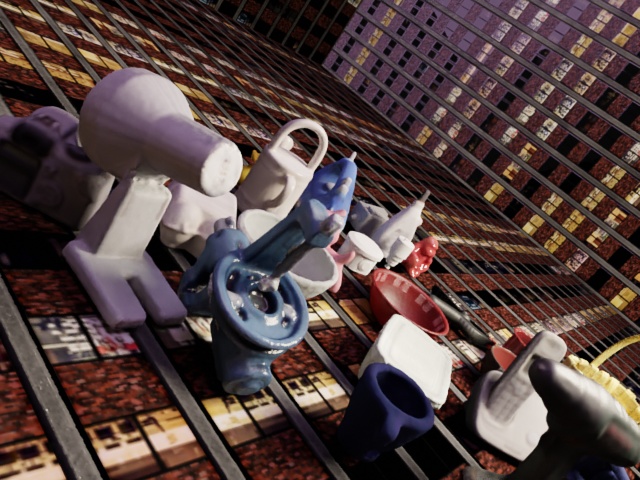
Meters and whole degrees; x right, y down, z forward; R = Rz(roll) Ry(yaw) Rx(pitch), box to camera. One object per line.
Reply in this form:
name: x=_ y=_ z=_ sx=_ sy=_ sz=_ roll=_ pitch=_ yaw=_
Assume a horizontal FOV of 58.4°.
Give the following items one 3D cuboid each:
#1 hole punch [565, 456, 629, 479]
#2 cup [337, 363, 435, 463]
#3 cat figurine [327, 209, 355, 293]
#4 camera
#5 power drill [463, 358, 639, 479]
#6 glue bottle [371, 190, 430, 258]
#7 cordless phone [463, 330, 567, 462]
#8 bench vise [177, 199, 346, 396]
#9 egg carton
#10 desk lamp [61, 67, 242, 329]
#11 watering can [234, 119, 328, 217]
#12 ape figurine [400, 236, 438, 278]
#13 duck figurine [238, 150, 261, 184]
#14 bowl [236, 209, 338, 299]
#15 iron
hole punch: x=0.439 y=0.363 z=0.873 sx=0.101 sy=0.091 sz=0.108 roll=28 pitch=21 yaw=-20
cup: x=0.060 y=0.201 z=0.616 sx=0.091 sy=0.095 sz=0.118 roll=37 pitch=20 yaw=2
cat figurine: x=0.009 y=0.003 z=0.937 sx=0.067 sy=0.117 sz=0.127 roll=10 pitch=32 yaw=-50
camera: x=-0.308 y=-0.103 z=0.688 sx=0.143 sy=0.100 sz=0.137 roll=31 pitch=21 yaw=-12
power drill: x=0.275 y=0.250 z=0.689 sx=0.230 sy=0.208 sz=0.075 roll=25 pitch=22 yaw=-27
glue bottle: x=0.180 y=-0.036 z=1.220 sx=0.078 sy=0.173 sz=0.037 roll=25 pitch=23 yaw=-28
cordless phone: x=0.311 y=0.227 z=0.831 sx=0.148 sy=0.185 sz=0.094 roll=30 pitch=21 yaw=-15
bench vise: x=-0.073 y=0.024 z=0.613 sx=0.207 sy=0.219 sz=0.122 roll=47 pitch=23 yaw=28
egg carton: x=-0.171 y=-0.036 z=0.805 sx=0.107 sy=0.069 sz=0.150 roll=27 pitch=22 yaw=-22
desk lamp: x=-0.181 y=-0.050 z=0.613 sx=0.202 sy=0.213 sz=0.118 roll=46 pitch=22 yaw=26
watering can: x=-0.065 y=-0.130 z=1.002 sx=0.101 sy=0.194 sz=0.172 roll=15 pitch=29 yaw=-45
ape figurine: x=0.223 y=0.031 z=1.258 sx=0.078 sy=0.092 sz=0.076 roll=22 pitch=24 yaw=-34
duck figurine: x=-0.101 y=-0.132 z=1.107 sx=0.105 sy=0.086 sz=0.077 roll=30 pitch=21 yaw=-16
bowl: x=-0.061 y=0.034 z=0.822 sx=0.168 sy=0.074 sz=0.167 roll=31 pitch=21 yaw=-13
iron: x=0.031 y=-0.095 z=1.155 sx=0.119 sy=0.141 sz=0.258 roll=32 pitch=20 yaw=-10
